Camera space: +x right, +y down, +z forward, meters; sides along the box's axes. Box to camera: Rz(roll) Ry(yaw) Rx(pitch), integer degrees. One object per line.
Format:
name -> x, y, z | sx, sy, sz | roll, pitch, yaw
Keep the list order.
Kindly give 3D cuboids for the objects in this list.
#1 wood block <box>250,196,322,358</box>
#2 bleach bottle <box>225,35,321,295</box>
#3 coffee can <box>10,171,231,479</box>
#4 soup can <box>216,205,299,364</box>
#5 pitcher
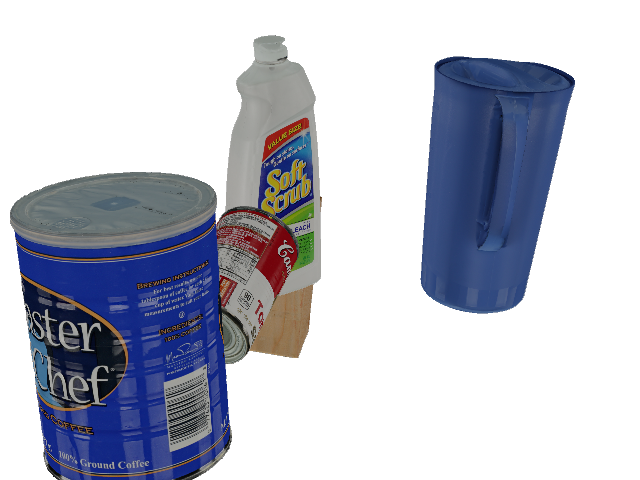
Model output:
wood block -> -0.057, 0.043, 1.457 | 0.090, 0.206, 0.090 | 8, 22, 6
bleach bottle -> -0.051, -0.070, 1.034 | 0.102, 0.251, 0.068 | -15, 29, -26
coffee can -> -0.101, 0.045, 0.559 | 0.103, 0.140, 0.103 | -2, 20, 0
soup can -> -0.065, 0.032, 0.791 | 0.069, 0.068, 0.102 | 0, 42, 27
pitcher -> 0.165, -0.051, 1.048 | 0.148, 0.243, 0.145 | -18, 32, -42
